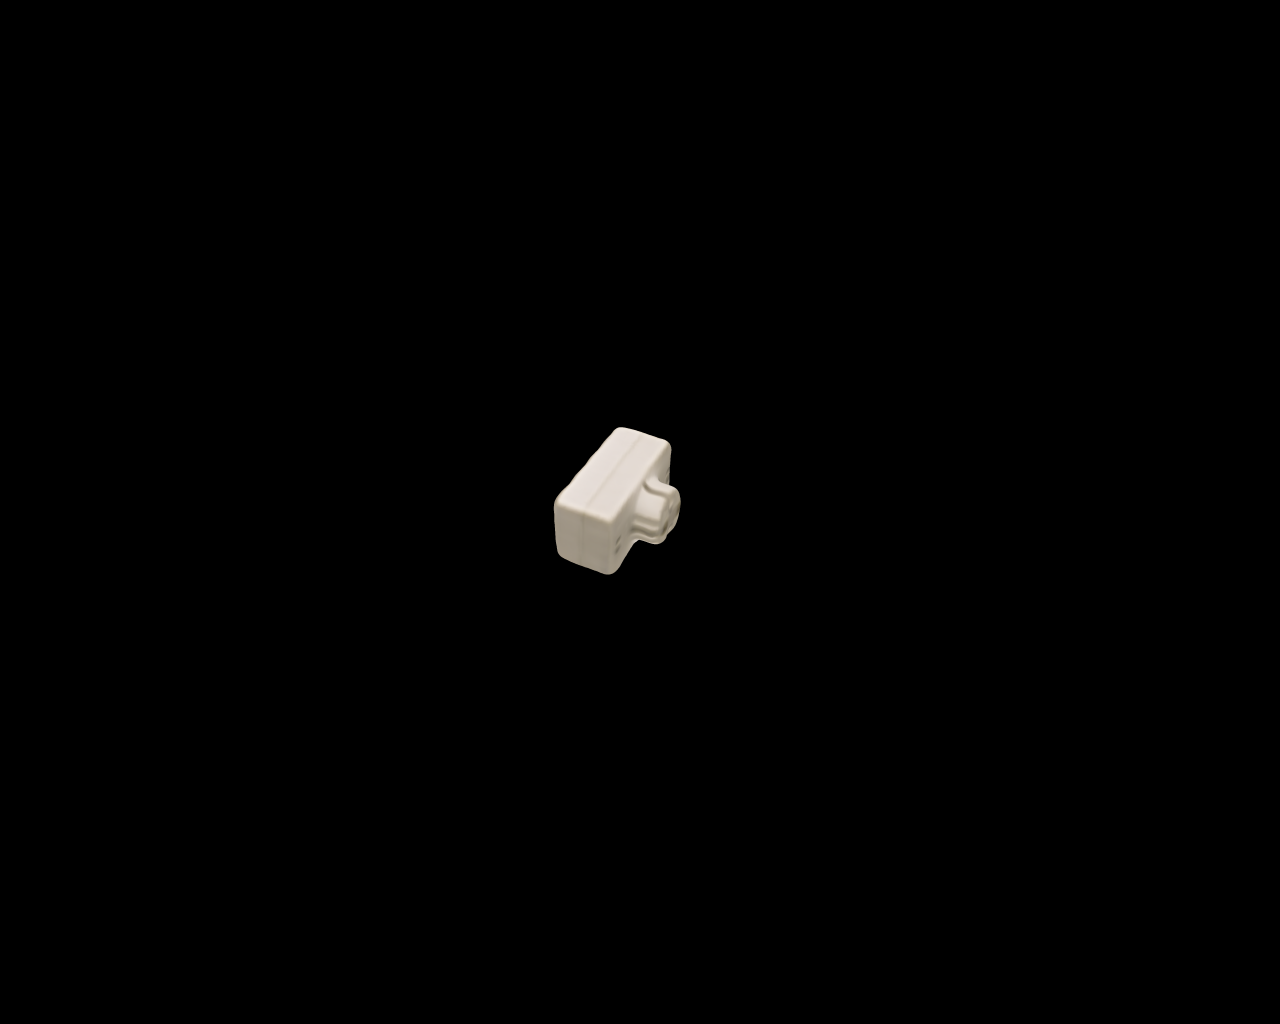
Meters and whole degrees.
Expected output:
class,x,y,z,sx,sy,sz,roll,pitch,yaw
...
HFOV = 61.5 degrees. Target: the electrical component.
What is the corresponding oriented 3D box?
class,x,y,z,sx,sy,sz,roll,pitch,yaw
electrical component,0.001,-0.003,0.650,0.076,0.047,0.083,19,46,19
